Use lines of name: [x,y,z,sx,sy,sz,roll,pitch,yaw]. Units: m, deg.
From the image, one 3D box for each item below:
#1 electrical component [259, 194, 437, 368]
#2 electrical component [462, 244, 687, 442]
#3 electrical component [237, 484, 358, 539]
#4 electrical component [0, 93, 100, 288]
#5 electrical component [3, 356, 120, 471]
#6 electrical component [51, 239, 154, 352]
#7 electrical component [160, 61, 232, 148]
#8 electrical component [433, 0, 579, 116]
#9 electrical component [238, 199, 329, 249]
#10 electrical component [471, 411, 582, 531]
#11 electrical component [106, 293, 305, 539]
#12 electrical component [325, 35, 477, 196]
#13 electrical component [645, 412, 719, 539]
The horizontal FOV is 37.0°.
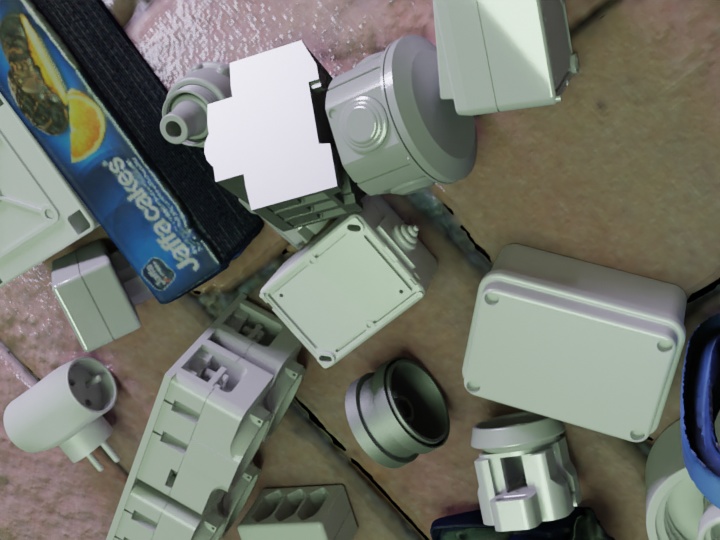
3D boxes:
electrical component: [0.000,0.000,0.636,0.096,0.061,0.061,-38,97,23]
electrical component: [0.121,0.041,0.608,0.113,0.057,0.078,15,120,13]
electrical component: [-0.038,0.196,0.752,0.066,0.047,0.076,-8,111,23]
electrical component: [-0.221,-0.059,0.689,0.109,0.056,0.108,-27,103,30]
electrical component: [-0.205,0.111,0.775,0.077,0.044,0.079,-31,101,30]
electrical component: [-0.154,0.007,0.692,0.076,0.083,0.047,-26,107,-10]
electrical component: [-0.093,-0.091,0.621,0.048,0.062,0.048,9,118,17]
electrical component: [0.068,-0.132,0.539,0.061,0.061,0.096,-5,113,23]
electrical component: [-0.043,-0.040,0.641,0.046,0.040,0.040,44,122,-11]
electrical component: [0.099,0.118,0.648,0.058,0.078,0.057,-12,89,26]
electrical component: [-0.101,0.123,0.706,0.060,0.105,0.186,28,122,6]
electrical component: [0.024,-0.080,0.573,0.051,0.080,0.080,-18,108,33]
electrical component: [0.217,0.140,0.619,0.108,0.060,0.108,9,118,17]
